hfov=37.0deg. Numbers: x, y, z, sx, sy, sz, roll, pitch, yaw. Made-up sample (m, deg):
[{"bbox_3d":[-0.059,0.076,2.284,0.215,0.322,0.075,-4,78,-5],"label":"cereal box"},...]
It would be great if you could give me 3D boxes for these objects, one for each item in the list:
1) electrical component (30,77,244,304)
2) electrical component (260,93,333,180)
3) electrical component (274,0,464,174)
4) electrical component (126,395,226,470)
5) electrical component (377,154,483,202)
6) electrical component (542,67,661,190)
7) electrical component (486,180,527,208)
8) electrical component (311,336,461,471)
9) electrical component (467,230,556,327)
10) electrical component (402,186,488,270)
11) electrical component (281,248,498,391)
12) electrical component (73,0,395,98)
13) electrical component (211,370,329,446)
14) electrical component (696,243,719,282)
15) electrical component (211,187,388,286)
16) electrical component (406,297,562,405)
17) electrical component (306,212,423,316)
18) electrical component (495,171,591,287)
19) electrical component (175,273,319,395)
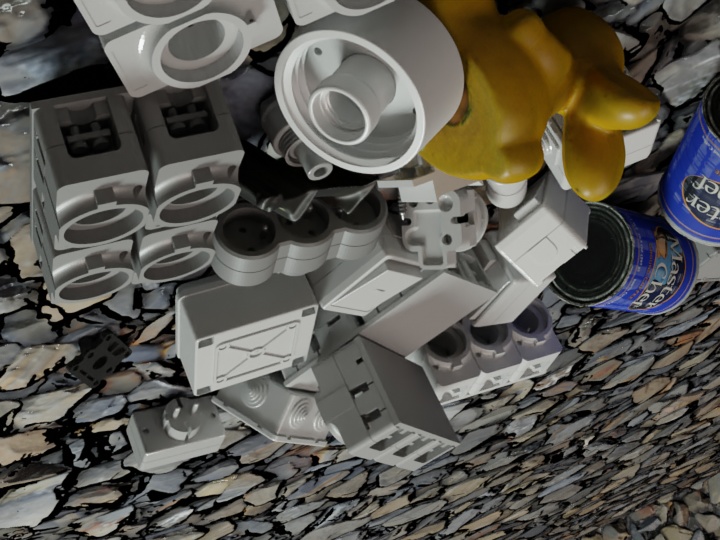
[{"bbox_3d":[-0.142,-0.041,0.661,0.105,0.060,0.186,-15,164,-21],"label":"electrical component"},{"bbox_3d":[-0.038,-0.088,0.707,0.043,0.062,0.043,-21,154,-11],"label":"electrical component"},{"bbox_3d":[0.000,-0.107,0.638,0.060,0.108,0.108,-56,176,-40],"label":"electrical component"},{"bbox_3d":[-0.174,0.148,1.040,0.083,0.047,0.075,-10,150,-29],"label":"electrical component"},{"bbox_3d":[0.054,-0.085,0.779,0.081,0.063,0.042,-22,-164,-33],"label":"electrical component"},{"bbox_3d":[0.181,-0.109,0.863,0.096,0.061,0.061,-22,154,-8],"label":"electrical component"},{"bbox_3d":[0.122,-0.078,0.893,0.044,0.044,0.065,-25,159,-1],"label":"electrical component"},{"bbox_3d":[0.022,0.127,0.987,0.062,0.089,0.150,-33,153,14],"label":"electrical component"},{"bbox_3d":[0.130,0.011,1.041,0.061,0.061,0.096,-6,148,-35],"label":"electrical component"},{"bbox_3d":[0.071,-0.042,0.885,0.058,0.078,0.057,0,-174,30],"label":"electrical component"},{"bbox_3d":[0.018,0.039,0.994,0.186,0.060,0.105,-37,152,21],"label":"electrical component"},{"bbox_3d":[-0.053,-0.168,0.546,0.186,0.060,0.105,-24,154,-3],"label":"electrical component"},{"bbox_3d":[-0.078,0.126,1.031,0.100,0.100,0.048,21,94,-56],"label":"electrical component"},{"bbox_3d":[0.391,-0.027,1.203,0.096,0.061,0.061,-2,146,-39],"label":"electrical component"},{"bbox_3d":[-0.050,-0.020,0.834,0.138,0.052,0.073,-14,152,-22],"label":"electrical component"},{"bbox_3d":[0.123,0.075,1.121,0.150,0.089,0.061,-14,152,-24],"label":"electrical component"},{"bbox_3d":[0.000,0.000,0.905,0.096,0.061,0.062,-39,151,26],"label":"electrical component"},{"bbox_3d":[0.160,-0.043,0.950,0.062,0.061,0.096,-42,-168,29],"label":"electrical component"},{"bbox_3d":[-0.098,0.048,0.911,0.109,0.056,0.108,-16,153,-19],"label":"electrical component"}]
